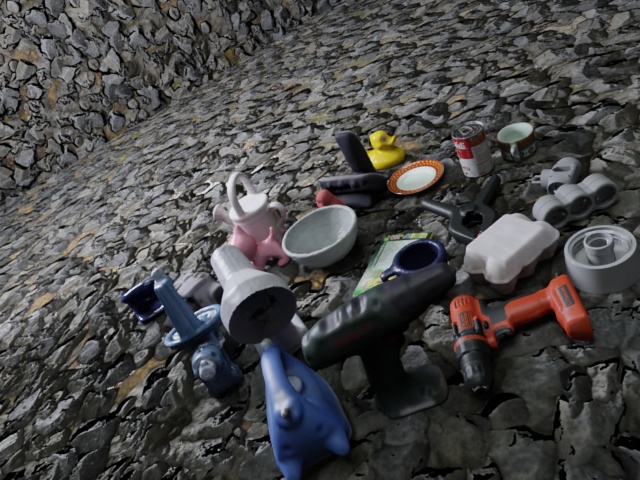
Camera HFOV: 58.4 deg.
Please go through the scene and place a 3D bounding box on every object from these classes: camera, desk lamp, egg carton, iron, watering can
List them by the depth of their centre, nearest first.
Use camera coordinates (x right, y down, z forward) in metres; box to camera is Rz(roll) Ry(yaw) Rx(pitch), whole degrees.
[{"bbox_3d":[-0.050,0.223,0.856,0.118,0.142,0.257,-30,32,-3],"label":"iron"},{"bbox_3d":[0.313,0.019,0.945,0.150,0.070,0.107,-38,33,-16],"label":"egg carton"},{"bbox_3d":[-0.107,0.116,0.985,0.118,0.214,0.202,-33,32,-9],"label":"desk lamp"},{"bbox_3d":[-0.269,0.136,1.185,0.142,0.101,0.137,8,46,44],"label":"camera"},{"bbox_3d":[-0.163,-0.063,1.304,0.172,0.194,0.101,-22,32,10],"label":"watering can"}]

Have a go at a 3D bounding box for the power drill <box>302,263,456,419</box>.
[{"bbox_3d":[0.102,0.145,0.789,0.229,0.209,0.075,-22,32,9],"label":"power drill"}]

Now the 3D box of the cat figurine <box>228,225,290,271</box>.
[{"bbox_3d":[-0.144,0.015,1.251,0.127,0.118,0.067,-24,32,5],"label":"cat figurine"}]

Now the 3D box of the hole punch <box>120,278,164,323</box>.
[{"bbox_3d":[-0.400,0.120,1.317,0.109,0.091,0.100,-33,32,-8],"label":"hole punch"}]

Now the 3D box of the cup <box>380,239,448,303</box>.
[{"bbox_3d":[0.167,0.066,0.964,0.117,0.095,0.091,-26,32,2],"label":"cup"}]

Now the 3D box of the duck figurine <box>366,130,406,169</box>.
[{"bbox_3d":[0.150,-0.227,1.409,0.104,0.086,0.077,-8,37,29],"label":"duck figurine"}]

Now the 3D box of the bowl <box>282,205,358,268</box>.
[{"bbox_3d":[0.011,0.004,1.190,0.167,0.075,0.167,-19,32,13],"label":"bowl"}]

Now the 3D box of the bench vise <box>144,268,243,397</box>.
[{"bbox_3d":[-0.215,0.152,1.008,0.122,0.220,0.206,-41,34,-20],"label":"bench vise"}]

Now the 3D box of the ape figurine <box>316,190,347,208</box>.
[{"bbox_3d":[0.021,-0.073,1.278,0.076,0.092,0.077,-20,32,12],"label":"ape figurine"}]

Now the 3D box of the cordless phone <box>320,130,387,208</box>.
[{"bbox_3d":[0.058,-0.167,1.296,0.147,0.185,0.094,-5,38,33],"label":"cordless phone"}]
